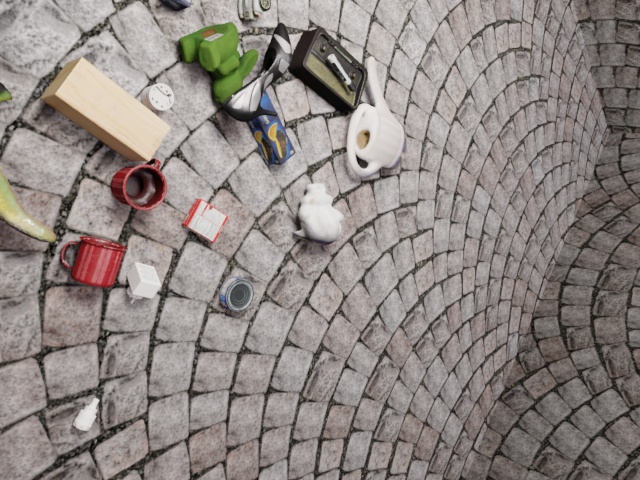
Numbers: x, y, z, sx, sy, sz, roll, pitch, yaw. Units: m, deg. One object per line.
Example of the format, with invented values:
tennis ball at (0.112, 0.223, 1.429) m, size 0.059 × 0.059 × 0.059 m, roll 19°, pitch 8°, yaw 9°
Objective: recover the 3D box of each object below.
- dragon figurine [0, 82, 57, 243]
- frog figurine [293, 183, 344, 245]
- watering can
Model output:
dragon figurine at (-0.592, -0.174, 0.844) m, size 0.405 × 0.122 × 0.246 m, roll 32°, pitch 66°, yaw -42°
frog figurine at (0.004, -0.071, 1.408) m, size 0.137 × 0.124 × 0.158 m, roll 9°, pitch 102°, yaw -25°
watering can at (0.177, -0.349, 1.542) m, size 0.223 × 0.104 × 0.349 m, roll 16°, pitch 85°, yaw -45°
